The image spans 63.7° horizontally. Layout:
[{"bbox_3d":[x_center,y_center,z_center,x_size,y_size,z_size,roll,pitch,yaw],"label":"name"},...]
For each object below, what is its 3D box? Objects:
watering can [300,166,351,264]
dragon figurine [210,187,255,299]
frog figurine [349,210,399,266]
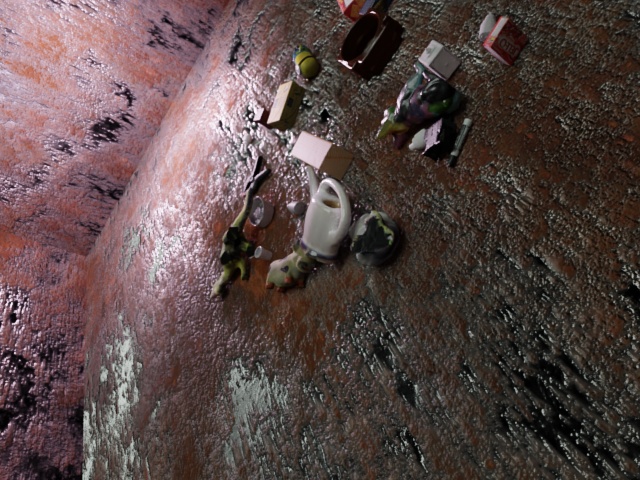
[{"bbox_3d":[0.004,-0.073,1.446,0.353,0.104,0.221,-129,50,-60],"label":"watering can"},{"bbox_3d":[-0.321,0.016,1.860,0.242,0.121,0.413,-3,72,63],"label":"dragon figurine"},{"bbox_3d":[0.132,-0.004,1.292,0.159,0.123,0.138,77,-155,-86],"label":"frog figurine"}]
